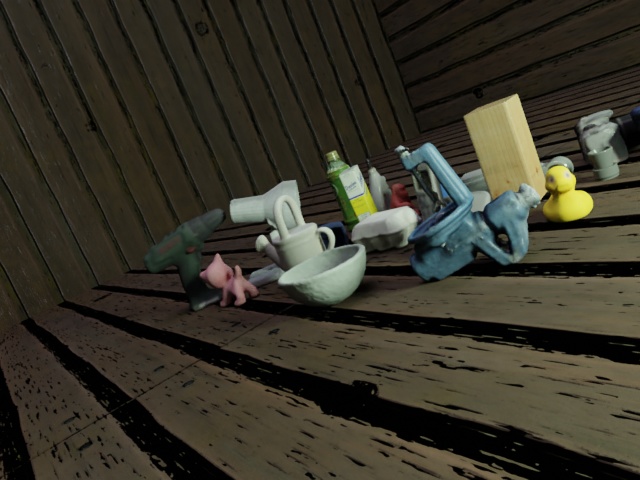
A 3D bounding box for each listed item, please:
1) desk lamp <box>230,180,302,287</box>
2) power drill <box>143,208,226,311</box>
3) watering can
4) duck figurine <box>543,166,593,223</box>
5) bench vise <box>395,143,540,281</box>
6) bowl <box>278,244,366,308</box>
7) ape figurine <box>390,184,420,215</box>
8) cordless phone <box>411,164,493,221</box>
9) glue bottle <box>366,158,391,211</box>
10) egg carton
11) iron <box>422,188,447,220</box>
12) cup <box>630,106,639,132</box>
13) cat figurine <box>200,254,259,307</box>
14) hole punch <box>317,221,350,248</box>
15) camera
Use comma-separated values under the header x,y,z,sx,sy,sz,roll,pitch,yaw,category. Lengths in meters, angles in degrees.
x,y,z,sx,sy,sz,roll,pitch,yaw,category
-0.114,-0.019,1.371,0.203,0.214,0.118,-22,10,4,desk lamp
-0.300,0.055,1.398,0.229,0.208,0.075,-22,10,1,power drill
-0.055,0.003,1.186,0.172,0.194,0.101,-21,10,8,watering can
0.405,-0.083,0.958,0.077,0.086,0.105,-19,11,18,duck figurine
0.212,-0.061,0.872,0.207,0.220,0.121,-21,10,7,bench vise
0.014,0.073,1.017,0.167,0.075,0.167,-22,10,4,bowl
0.207,-0.098,1.440,0.076,0.092,0.078,-15,12,34,ape figurine
0.228,-0.077,1.019,0.094,0.185,0.147,-31,13,-39,cordless phone
0.155,-0.133,1.500,0.037,0.173,0.078,-14,13,39,glue bottle
0.144,-0.022,1.244,0.149,0.069,0.107,-12,15,45,egg carton
0.269,-0.117,1.265,0.118,0.141,0.258,-19,11,16,iron
0.650,-0.214,1.086,0.091,0.095,0.118,-17,12,28,cup
-0.212,0.088,1.299,0.127,0.118,0.067,-11,15,46,cat figurine
0.012,0.005,1.327,0.108,0.091,0.101,-22,10,2,hole punch
0.615,-0.224,1.198,0.136,0.101,0.143,-19,11,20,camera
